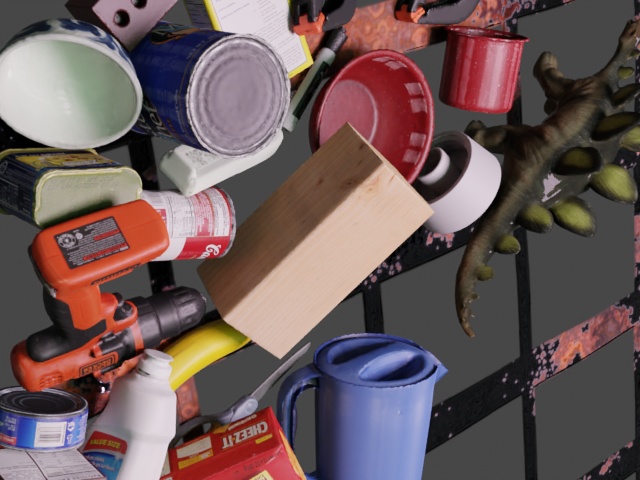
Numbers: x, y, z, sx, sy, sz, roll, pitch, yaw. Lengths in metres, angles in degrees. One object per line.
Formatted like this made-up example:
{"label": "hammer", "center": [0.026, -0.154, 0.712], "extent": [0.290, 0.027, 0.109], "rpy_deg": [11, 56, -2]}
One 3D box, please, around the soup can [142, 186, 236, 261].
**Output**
{"label": "soup can", "center": [-0.137, -0.015, 0.968], "extent": [0.102, 0.069, 0.068], "rpy_deg": [-2, 105, -39]}

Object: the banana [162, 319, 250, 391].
{"label": "banana", "center": [-0.138, 0.131, 1.037], "extent": [0.197, 0.037, 0.069], "rpy_deg": [-45, 146, -19]}

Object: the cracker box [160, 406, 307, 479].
{"label": "cracker box", "center": [-0.080, 0.289, 1.065], "extent": [0.164, 0.072, 0.213], "rpy_deg": [-23, 121, -1]}

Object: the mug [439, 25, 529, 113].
{"label": "mug", "center": [0.178, -0.189, 1.175], "extent": [0.117, 0.093, 0.081], "rpy_deg": [-46, 145, -68]}

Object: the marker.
{"label": "marker", "center": [-0.007, -0.161, 1.064], "extent": [0.020, 0.020, 0.121], "rpy_deg": [38, 79, -40]}

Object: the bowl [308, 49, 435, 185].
{"label": "bowl", "center": [0.042, -0.117, 1.095], "extent": [0.161, 0.055, 0.162], "rpy_deg": [-13, 112, -37]}

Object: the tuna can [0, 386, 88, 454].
{"label": "tuna can", "center": [-0.244, 0.153, 0.919], "extent": [0.085, 0.086, 0.034], "rpy_deg": [3, 99, -40]}

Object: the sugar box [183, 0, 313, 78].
{"label": "sugar box", "center": [-0.075, -0.221, 0.972], "extent": [0.093, 0.048, 0.176], "rpy_deg": [-36, 120, -29]}

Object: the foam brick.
{"label": "foam brick", "center": [-0.164, -0.204, 0.898], "extent": [0.078, 0.051, 0.053], "rpy_deg": [-52, 129, -15]}

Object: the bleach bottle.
{"label": "bleach bottle", "center": [-0.191, 0.216, 0.962], "extent": [0.067, 0.103, 0.251], "rpy_deg": [15, 97, -45]}

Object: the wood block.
{"label": "wood block", "center": [-0.007, 0.001, 1.020], "extent": [0.206, 0.090, 0.090], "rpy_deg": [-44, 130, 8]}

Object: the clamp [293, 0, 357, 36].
{"label": "clamp", "center": [0.012, -0.268, 1.013], "extent": [0.120, 0.039, 0.171], "rpy_deg": [51, 48, -29]}

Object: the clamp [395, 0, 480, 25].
{"label": "clamp", "center": [0.166, -0.291, 1.156], "extent": [0.210, 0.036, 0.164], "rpy_deg": [-48, 125, -16]}

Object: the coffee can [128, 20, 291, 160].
{"label": "coffee can", "center": [-0.107, -0.130, 0.908], "extent": [0.102, 0.141, 0.103], "rpy_deg": [-13, 112, -37]}

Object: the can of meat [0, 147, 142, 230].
{"label": "can of meat", "center": [-0.210, -0.042, 0.888], "extent": [0.101, 0.084, 0.057], "rpy_deg": [-7, 108, -39]}

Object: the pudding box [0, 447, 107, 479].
{"label": "pudding box", "center": [-0.248, 0.198, 0.911], "extent": [0.089, 0.114, 0.039], "rpy_deg": [4, 106, -40]}

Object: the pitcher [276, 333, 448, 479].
{"label": "pitcher", "center": [0.044, 0.234, 1.167], "extent": [0.144, 0.149, 0.243], "rpy_deg": [-31, 128, -58]}

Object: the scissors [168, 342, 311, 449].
{"label": "scissors", "center": [-0.078, 0.192, 1.117], "extent": [0.201, 0.016, 0.096], "rpy_deg": [-29, 122, -30]}

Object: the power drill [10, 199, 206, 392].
{"label": "power drill", "center": [-0.173, 0.047, 0.905], "extent": [0.184, 0.057, 0.188], "rpy_deg": [-22, 151, -26]}
